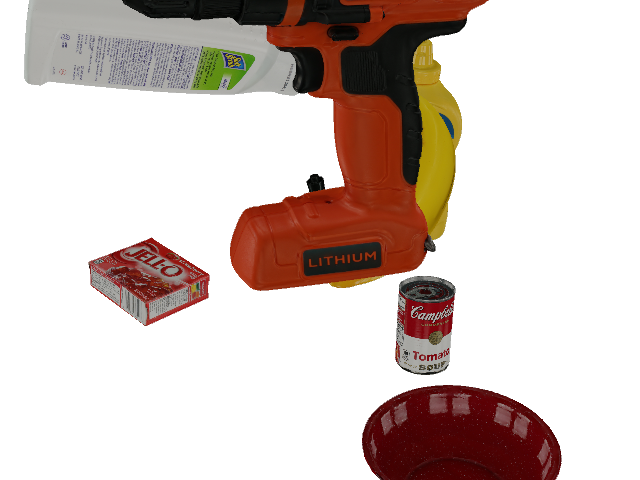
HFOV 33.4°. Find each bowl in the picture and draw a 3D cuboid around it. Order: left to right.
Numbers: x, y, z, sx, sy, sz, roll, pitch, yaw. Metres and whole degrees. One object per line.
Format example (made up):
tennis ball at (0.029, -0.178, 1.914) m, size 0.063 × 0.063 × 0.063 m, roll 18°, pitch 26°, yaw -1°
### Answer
bowl at (0.114, 0.188, 0.882) m, size 0.162 × 0.055 × 0.162 m, roll 0°, pitch 29°, yaw 0°

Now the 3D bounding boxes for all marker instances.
marker at (0.004, -0.018, 1.171) m, size 0.020 × 0.121 × 0.020 m, roll -9°, pitch 29°, yaw 5°

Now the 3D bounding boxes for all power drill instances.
power drill at (-0.007, -0.068, 0.525) m, size 0.184 × 0.188 × 0.057 m, roll -6°, pitch 33°, yaw -14°

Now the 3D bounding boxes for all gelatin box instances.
gelatin box at (-0.157, 0.035, 0.978) m, size 0.073 × 0.030 × 0.089 m, roll -23°, pitch 40°, yaw -39°

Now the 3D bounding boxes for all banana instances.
banana at (0.053, -0.036, 0.711) m, size 0.069 × 0.197 × 0.037 m, roll 10°, pitch -43°, yaw 5°

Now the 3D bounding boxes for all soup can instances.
soup can at (0.126, 0.103, 1.294) m, size 0.068 × 0.102 × 0.068 m, roll 1°, pitch 23°, yaw -1°

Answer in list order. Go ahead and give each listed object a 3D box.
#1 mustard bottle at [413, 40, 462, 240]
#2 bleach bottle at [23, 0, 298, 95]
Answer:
mustard bottle at (0.079, -0.092, 0.978) m, size 0.096 × 0.192 × 0.058 m, roll 3°, pitch 29°, yaw -6°
bleach bottle at (-0.106, -0.154, 0.859) m, size 0.250 × 0.068 × 0.103 m, roll 7°, pitch -26°, yaw -14°
